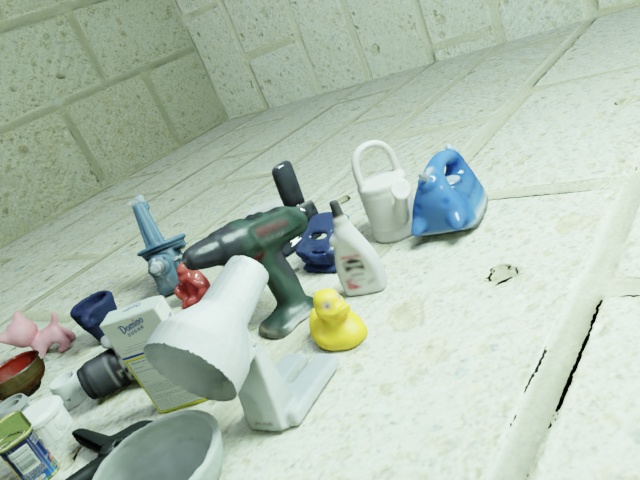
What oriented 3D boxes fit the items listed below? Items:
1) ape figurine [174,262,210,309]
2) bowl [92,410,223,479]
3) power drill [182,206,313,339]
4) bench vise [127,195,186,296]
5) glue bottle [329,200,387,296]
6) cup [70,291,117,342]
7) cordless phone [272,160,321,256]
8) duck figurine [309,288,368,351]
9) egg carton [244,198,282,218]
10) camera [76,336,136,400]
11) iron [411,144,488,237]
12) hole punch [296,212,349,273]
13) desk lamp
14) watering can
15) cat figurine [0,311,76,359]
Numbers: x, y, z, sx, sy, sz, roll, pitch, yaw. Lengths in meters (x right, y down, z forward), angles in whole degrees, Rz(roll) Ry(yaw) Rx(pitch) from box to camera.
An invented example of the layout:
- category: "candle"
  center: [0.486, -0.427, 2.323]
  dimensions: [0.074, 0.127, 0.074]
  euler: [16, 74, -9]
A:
- category: "ape figurine"
  center: [-0.273, 0.087, 1.208]
  dimensions: [0.077, 0.092, 0.076]
  euler: [-4, 28, 40]
- category: "bowl"
  center: [-0.179, 0.283, 0.669]
  dimensions: [0.167, 0.075, 0.167]
  euler: [-20, 21, 8]
- category: "power drill"
  center: [-0.095, 0.053, 0.947]
  dimensions: [0.075, 0.209, 0.230]
  euler: [2, 32, 47]
- category: "bench vise"
  center: [-0.368, 0.004, 1.325]
  dimensions: [0.122, 0.220, 0.206]
  euler: [-30, 22, -17]
- category: "glue bottle"
  center: [0.050, 0.011, 0.948]
  dimensions: [0.078, 0.173, 0.037]
  euler: [-14, 23, 22]
- category: "cup"
  center: [-0.458, 0.171, 1.191]
  dimensions: [0.091, 0.095, 0.117]
  euler: [-24, 21, -2]
- category: "cordless phone"
  center: [-0.087, -0.071, 1.266]
  dimensions: [0.148, 0.185, 0.093]
  euler: [-35, 24, -28]
- category: "duck figurine"
  center: [0.016, 0.112, 0.865]
  dimensions: [0.078, 0.086, 0.104]
  euler: [-36, 25, -30]
- category: "egg carton"
  center: [-0.133, -0.046, 1.414]
  dimensions: [0.107, 0.069, 0.150]
  euler: [-17, 22, 15]
- category: "camera"
  center: [-0.352, 0.203, 1.000]
  dimensions: [0.137, 0.101, 0.142]
  euler: [-29, 22, -16]
- category: "iron"
  center: [0.244, -0.110, 1.086]
  dimensions: [0.118, 0.142, 0.259]
  euler: [-9, 25, 33]
- category: "hole punch"
  center: [0.010, 0.004, 1.120]
  dimensions: [0.108, 0.091, 0.101]
  euler: [-2, 30, 43]
- category: "desk lamp"
  center: [-0.096, 0.142, 0.730]
  dimensions: [0.117, 0.214, 0.204]
  euler: [-7, 27, 36]
- category: "watering can"
  center: [0.128, -0.100, 1.107]
  dimensions: [0.101, 0.194, 0.172]
  euler: [-36, 25, -30]
- category: "cat figurine"
  center: [-0.623, 0.203, 1.250]
  dimensions: [0.128, 0.118, 0.067]
  euler: [-25, 21, -5]
